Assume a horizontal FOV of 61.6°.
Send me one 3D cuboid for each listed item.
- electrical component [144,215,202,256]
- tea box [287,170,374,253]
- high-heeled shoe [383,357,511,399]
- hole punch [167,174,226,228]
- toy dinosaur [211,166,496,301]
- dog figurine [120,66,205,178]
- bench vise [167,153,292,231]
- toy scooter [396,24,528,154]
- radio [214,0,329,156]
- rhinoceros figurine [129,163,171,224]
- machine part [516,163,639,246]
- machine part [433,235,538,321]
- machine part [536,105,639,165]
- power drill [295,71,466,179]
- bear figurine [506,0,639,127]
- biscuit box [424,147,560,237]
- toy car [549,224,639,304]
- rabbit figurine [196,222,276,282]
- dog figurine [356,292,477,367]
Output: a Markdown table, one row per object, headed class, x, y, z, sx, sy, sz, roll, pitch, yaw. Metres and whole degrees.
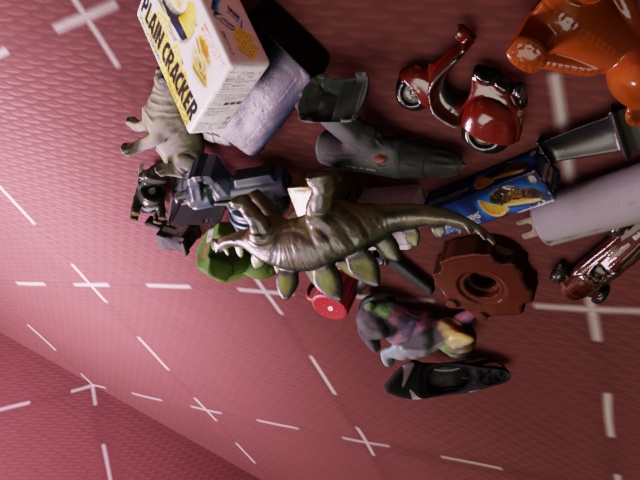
| class | x | y | z | sx | sy | sz | roll | pitch | yaw |
| --- | --- | --- | --- | --- | --- | --- | --- | --- | --- |
| electrical component | -0.341 | -0.016 | 1.226 | 0.119 | 0.075 | 0.047 | 13 | 139 | 13 |
| tea box | 0.021 | -0.035 | 0.954 | 0.098 | 0.068 | 0.169 | 3 | 122 | 39 |
| high-heeled shoe | 0.265 | 0.292 | 1.103 | 0.145 | 0.249 | 0.086 | 1 | 100 | 60 |
| hole punch | -0.249 | -0.091 | 1.091 | 0.116 | 0.092 | 0.142 | 3 | 146 | -21 |
| toy dinosaur | 0.017 | -0.012 | 0.833 | 0.472 | 0.105 | 0.198 | -11 | 103 | 29 |
| dog figurine | -0.236 | -0.210 | 0.941 | 0.172 | 0.121 | 0.190 | 18 | 136 | -43 |
| bench vise | -0.147 | -0.050 | 1.004 | 0.224 | 0.129 | 0.240 | -16 | 134 | 4 |
| toy scooter | 0.194 | -0.198 | 0.695 | 0.184 | 0.075 | 0.135 | 30 | 141 | 6 |
| radio | -0.094 | -0.238 | 0.831 | 0.131 | 0.073 | 0.229 | 37 | 142 | -11 |
| rhinoceros figurine | -0.353 | -0.097 | 1.126 | 0.073 | 0.112 | 0.190 | 10 | 163 | -21 |
| machine part | 0.385 | -0.049 | 0.738 | 0.243 | 0.079 | 0.079 | -22 | 120 | 45 |
| machine part | 0.288 | 0.068 | 0.945 | 0.180 | 0.056 | 0.179 | 16 | 139 | 15 |
| machine part | 0.356 | -0.131 | 0.697 | 0.139 | 0.039 | 0.084 | -10 | 133 | 37 |
| power drill | 0.076 | -0.155 | 0.774 | 0.232 | 0.086 | 0.207 | 10 | 171 | 33 |
| bear figurine | 0.314 | -0.199 | 0.576 | 0.196 | 0.132 | 0.120 | 38 | 128 | -1 |
| biscuit box | 0.251 | -0.066 | 0.813 | 0.203 | 0.063 | 0.059 | -23 | 118 | 45 |
| toy car | 0.439 | 0.034 | 0.818 | 0.089 | 0.053 | 0.202 | 31 | 143 | 3 |
| rabbit figurine | -0.176 | 0.051 | 1.164 | 0.170 | 0.121 | 0.159 | 19 | 158 | -26 |
| dog figurine | 0.205 | 0.171 | 1.074 | 0.219 | 0.108 | 0.191 | -19 | 121 | 38 |
